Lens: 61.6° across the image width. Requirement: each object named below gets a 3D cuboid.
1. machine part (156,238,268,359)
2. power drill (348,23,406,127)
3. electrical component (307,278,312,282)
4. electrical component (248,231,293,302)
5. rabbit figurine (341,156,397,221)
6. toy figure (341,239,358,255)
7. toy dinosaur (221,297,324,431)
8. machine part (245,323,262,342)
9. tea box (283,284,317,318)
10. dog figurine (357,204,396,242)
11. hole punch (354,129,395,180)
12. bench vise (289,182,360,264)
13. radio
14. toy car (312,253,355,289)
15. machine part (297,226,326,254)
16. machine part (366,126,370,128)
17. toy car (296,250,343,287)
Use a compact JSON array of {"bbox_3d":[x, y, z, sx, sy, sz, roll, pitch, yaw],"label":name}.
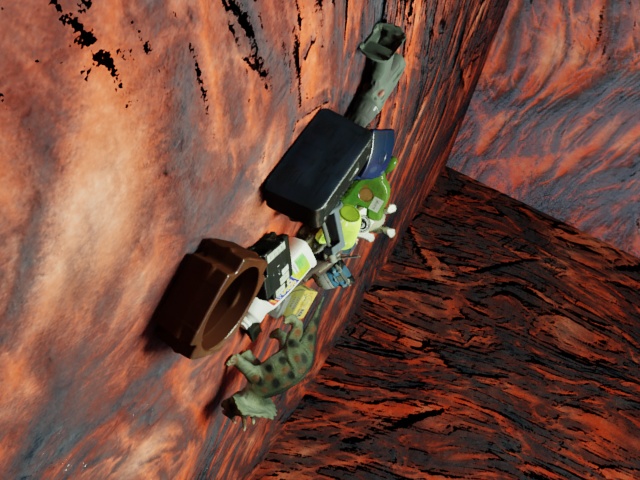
[{"bbox_3d":[-0.190,0.102,0.960,0.201,0.087,0.201,-61,168,2],"label":"machine part"},{"bbox_3d":[0.127,-0.362,1.207,0.232,0.086,0.207,-56,161,-19],"label":"power drill"},{"bbox_3d":[-0.033,0.093,1.622,0.078,0.045,0.102,-35,169,14],"label":"electrical component"},{"bbox_3d":[-0.112,0.064,1.155,0.115,0.058,0.134,-40,135,-50],"label":"electrical component"},{"bbox_3d":[0.129,-0.155,1.400,0.170,0.121,0.159,-71,179,-65],"label":"rabbit figurine"},{"bbox_3d":[0.081,0.004,1.592,0.154,0.064,0.057,-67,171,-74],"label":"toy figure"},{"bbox_3d":[-0.102,0.333,1.425,0.405,0.192,0.131,-35,171,-9],"label":"toy dinosaur"},{"bbox_3d":[-0.169,0.202,1.349,0.138,0.039,0.084,98,19,-53],"label":"machine part"},{"bbox_3d":[-0.072,0.177,1.586,0.098,0.068,0.169,-62,168,0],"label":"tea box"},{"bbox_3d":[0.125,-0.071,1.628,0.191,0.172,0.121,-149,-113,-66],"label":"dog figurine"},{"bbox_3d":[0.111,-0.191,1.186,0.142,0.092,0.115,-20,103,-57],"label":"hole punch"},{"bbox_3d":[0.015,-0.070,1.196,0.223,0.129,0.240,-34,114,-49],"label":"bench vise"},{"bbox_3d":[0.001,-0.143,1.066,0.229,0.131,0.073,-56,164,-21],"label":"radio"},{"bbox_3d":[0.028,0.093,1.541,0.103,0.109,0.162,-34,-156,1],"label":"toy car"},{"bbox_3d":[-0.003,-0.004,1.454,0.079,0.079,0.243,-64,167,12],"label":"machine part"},{"bbox_3d":[0.094,-0.217,1.428,0.179,0.056,0.179,-55,166,-21],"label":"machine part"},{"bbox_3d":[-0.022,0.078,1.438,0.202,0.053,0.089,-30,171,6],"label":"toy car"}]
